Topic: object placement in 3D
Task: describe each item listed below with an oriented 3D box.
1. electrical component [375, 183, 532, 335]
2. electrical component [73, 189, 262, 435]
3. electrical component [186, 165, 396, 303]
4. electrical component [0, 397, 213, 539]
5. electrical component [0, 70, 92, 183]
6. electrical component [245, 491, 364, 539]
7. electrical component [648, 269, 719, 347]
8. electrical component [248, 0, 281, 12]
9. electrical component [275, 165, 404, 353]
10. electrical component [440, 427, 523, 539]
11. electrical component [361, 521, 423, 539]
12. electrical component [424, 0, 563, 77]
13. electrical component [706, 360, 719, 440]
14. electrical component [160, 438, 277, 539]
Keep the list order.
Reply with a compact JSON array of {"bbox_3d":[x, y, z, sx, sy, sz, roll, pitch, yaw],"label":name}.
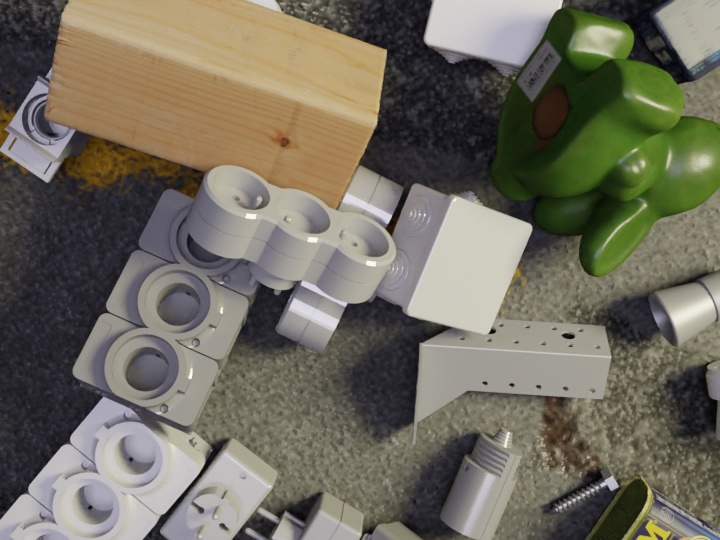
[{"bbox_3d":[0.065,-0.008,0.773,0.100,0.048,0.099,16,99,-41],"label":"electrical component"},{"bbox_3d":[-0.130,0.029,0.770,0.089,0.061,0.150,24,74,-1],"label":"electrical component"},{"bbox_3d":[-0.053,-0.012,0.733,0.138,0.052,0.073,21,127,-13],"label":"electrical component"},{"bbox_3d":[-0.197,0.171,0.816,0.089,0.061,0.150,40,96,-3],"label":"electrical component"},{"bbox_3d":[-0.219,-0.109,0.784,0.042,0.064,0.081,35,96,-1],"label":"electrical component"},{"bbox_3d":[-0.050,0.209,0.822,0.076,0.047,0.083,30,96,-1],"label":"electrical component"},{"bbox_3d":[0.253,0.024,0.795,0.065,0.044,0.044,-24,95,0],"label":"electrical component"},{"bbox_3d":[-0.099,-0.220,0.762,0.052,0.073,0.138,-21,95,4],"label":"electrical component"},{"bbox_3d":[0.000,0.000,0.794,0.074,0.052,0.138,26,97,-4],"label":"electrical component"},{"bbox_3d":[0.096,0.158,0.813,0.043,0.043,0.081,22,97,-1],"label":"electrical component"},{"bbox_3d":[0.014,0.257,0.813,0.063,0.079,0.121,32,97,28],"label":"electrical component"},{"bbox_3d":[0.097,-0.193,0.771,0.100,0.048,0.099,14,97,0],"label":"electrical component"},{"bbox_3d":[0.283,0.096,0.799,0.045,0.045,0.055,-11,96,3],"label":"electrical component"},{"bbox_3d":[-0.108,0.180,0.806,0.047,0.075,0.083,38,96,-2],"label":"electrical component"}]
